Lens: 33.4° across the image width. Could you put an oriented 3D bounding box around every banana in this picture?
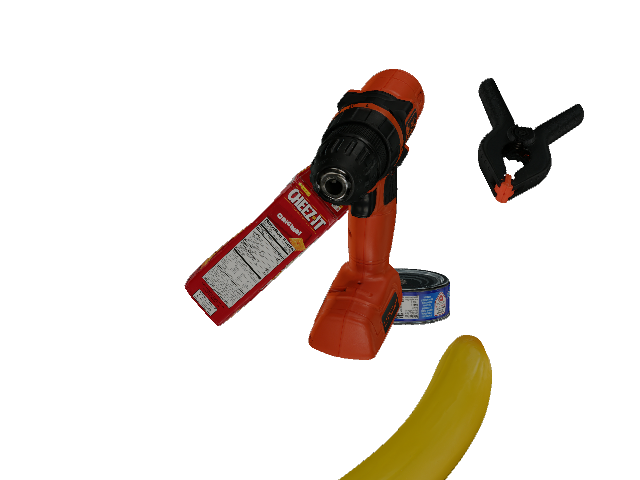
[{"bbox_3d":[0.045,0.113,0.587,0.197,0.037,0.070,-35,37,-32],"label":"banana"}]

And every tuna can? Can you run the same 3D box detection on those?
[{"bbox_3d":[0.078,0.051,0.992,0.086,0.034,0.086,0,11,0],"label":"tuna can"}]

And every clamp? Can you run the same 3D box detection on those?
[{"bbox_3d":[0.209,-0.114,1.168,0.120,0.039,0.171,21,49,17],"label":"clamp"}]

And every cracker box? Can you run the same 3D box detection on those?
[{"bbox_3d":[-0.045,-0.012,1.252,0.214,0.072,0.164,-42,1,29],"label":"cracker box"}]

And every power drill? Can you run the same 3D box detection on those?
[{"bbox_3d":[0.030,-0.012,0.755,0.057,0.188,0.184,13,29,13],"label":"power drill"}]
